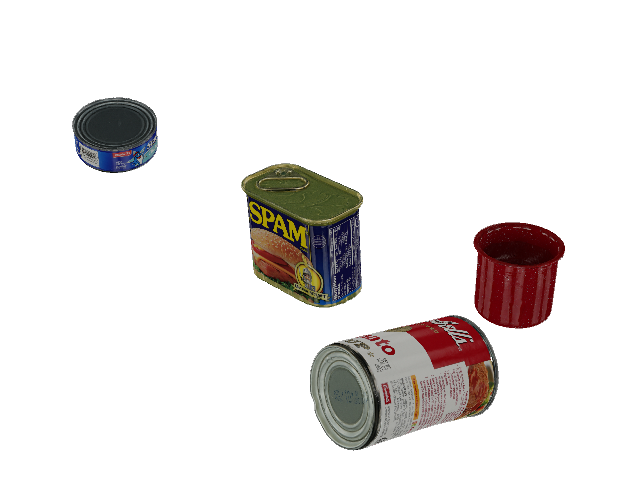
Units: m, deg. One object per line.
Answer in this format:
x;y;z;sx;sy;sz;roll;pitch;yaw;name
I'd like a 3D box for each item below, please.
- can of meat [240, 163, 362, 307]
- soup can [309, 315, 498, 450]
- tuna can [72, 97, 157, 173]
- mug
-0.013;-0.003;0.849;0.057;0.084;0.102;-28;38;-35;can of meat
0.052;0.089;0.674;0.102;0.068;0.069;-9;5;-36;soup can
-0.211;-0.108;1.099;0.086;0.034;0.086;2;44;-2;tuna can
0.202;0.032;1.126;0.093;0.081;0.117;-5;30;-8;mug
